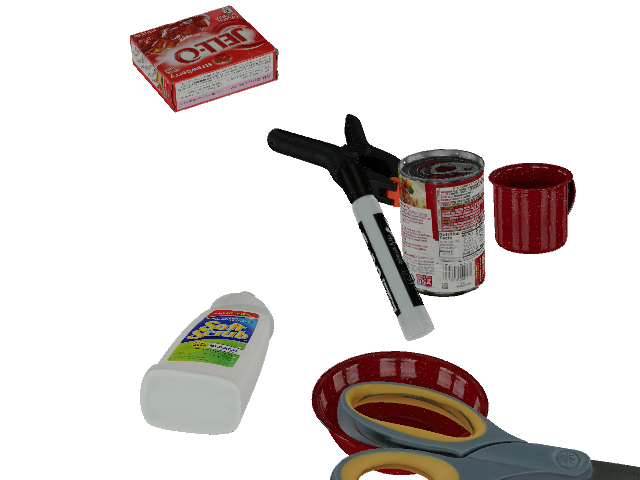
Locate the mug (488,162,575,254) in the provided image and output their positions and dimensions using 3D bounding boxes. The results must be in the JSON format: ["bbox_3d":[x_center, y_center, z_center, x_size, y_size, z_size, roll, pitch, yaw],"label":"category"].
[{"bbox_3d":[0.248,-0.039,1.217,0.117,0.081,0.093,-21,27,-34],"label":"mug"}]

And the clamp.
[{"bbox_3d":[0.023,-0.086,1.133,0.120,0.039,0.172,-15,36,-23],"label":"clamp"}]

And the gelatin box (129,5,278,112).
[{"bbox_3d":[-0.086,-0.137,0.793,0.089,0.030,0.073,-22,48,-22],"label":"gelatin box"}]

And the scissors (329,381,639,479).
[{"bbox_3d":[0.092,0.107,0.452,0.202,0.016,0.096,16,33,24],"label":"scissors"}]

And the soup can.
[{"bbox_3d":[0.099,-0.014,0.856,0.068,0.102,0.068,-4,24,2],"label":"soup can"}]

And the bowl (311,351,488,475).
[{"bbox_3d":[0.073,0.167,0.987,0.162,0.055,0.162,0,27,0],"label":"bowl"}]

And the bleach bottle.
[{"bbox_3d":[-0.108,0.113,1.123,0.102,0.068,0.250,7,20,4],"label":"bleach bottle"}]

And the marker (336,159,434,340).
[{"bbox_3d":[0.038,0.003,0.658,0.020,0.121,0.020,-20,-18,-7],"label":"marker"}]
